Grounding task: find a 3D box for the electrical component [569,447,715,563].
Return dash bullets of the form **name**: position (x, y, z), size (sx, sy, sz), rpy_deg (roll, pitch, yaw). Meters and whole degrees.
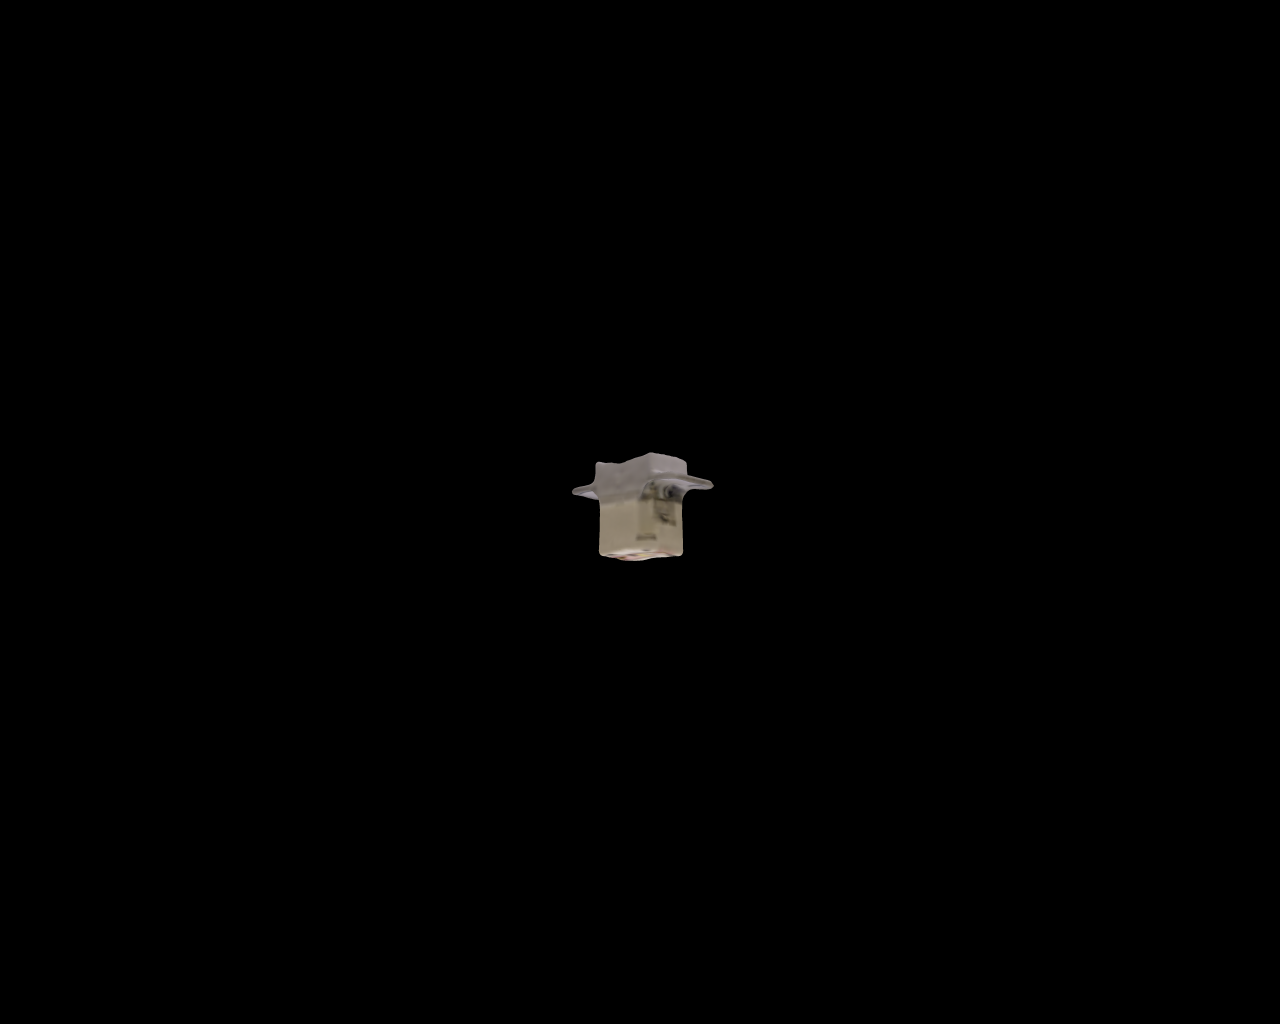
- **electrical component**: position (0.001, -0.003, 0.650), size (0.081, 0.063, 0.042), rpy_deg (-8, -13, 39)
